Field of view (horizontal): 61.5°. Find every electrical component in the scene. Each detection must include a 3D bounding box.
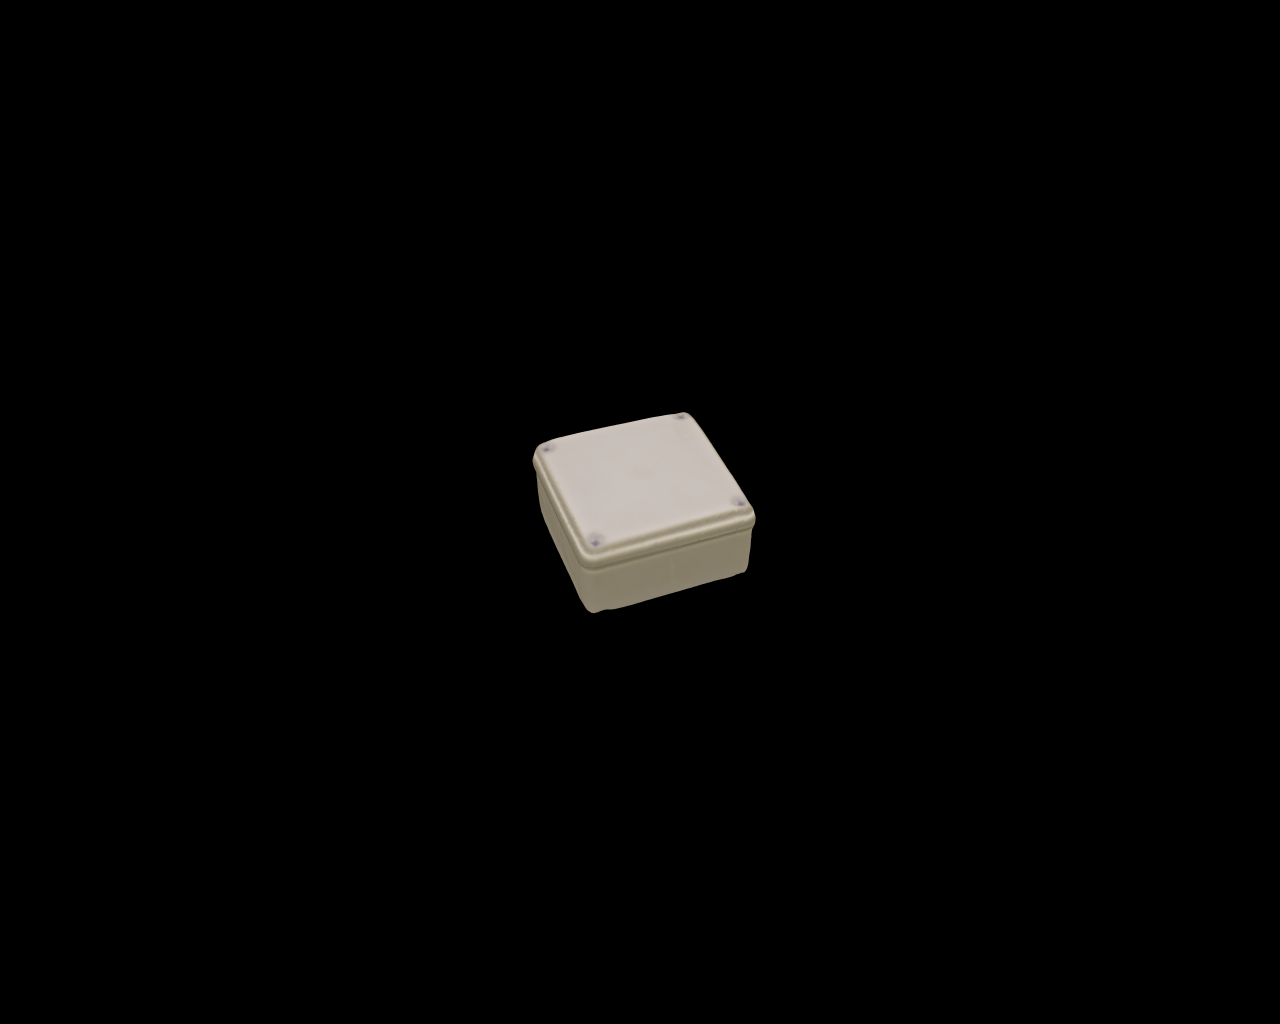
[{"bbox_3d":[0.001,-0.003,0.650,0.109,0.056,0.109,-14,44,-15],"label":"electrical component"}]
